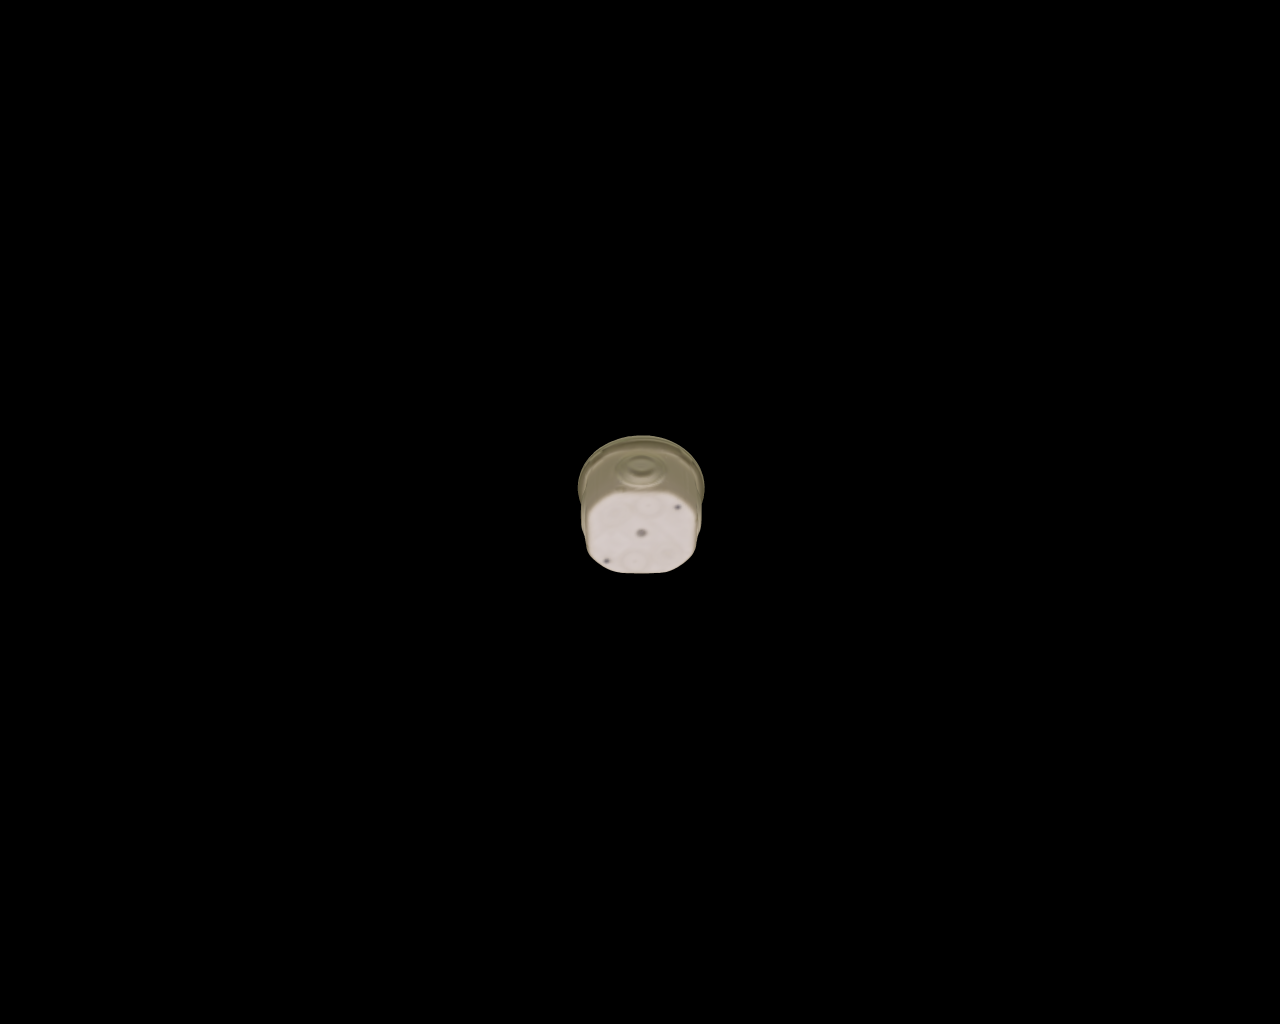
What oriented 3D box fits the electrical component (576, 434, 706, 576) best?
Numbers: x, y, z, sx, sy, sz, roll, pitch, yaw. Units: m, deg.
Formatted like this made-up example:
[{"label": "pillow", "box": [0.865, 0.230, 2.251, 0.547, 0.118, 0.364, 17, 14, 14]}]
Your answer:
[{"label": "electrical component", "box": [0.001, -0.003, 0.650, 0.080, 0.080, 0.051, 0, 40, 0]}]
